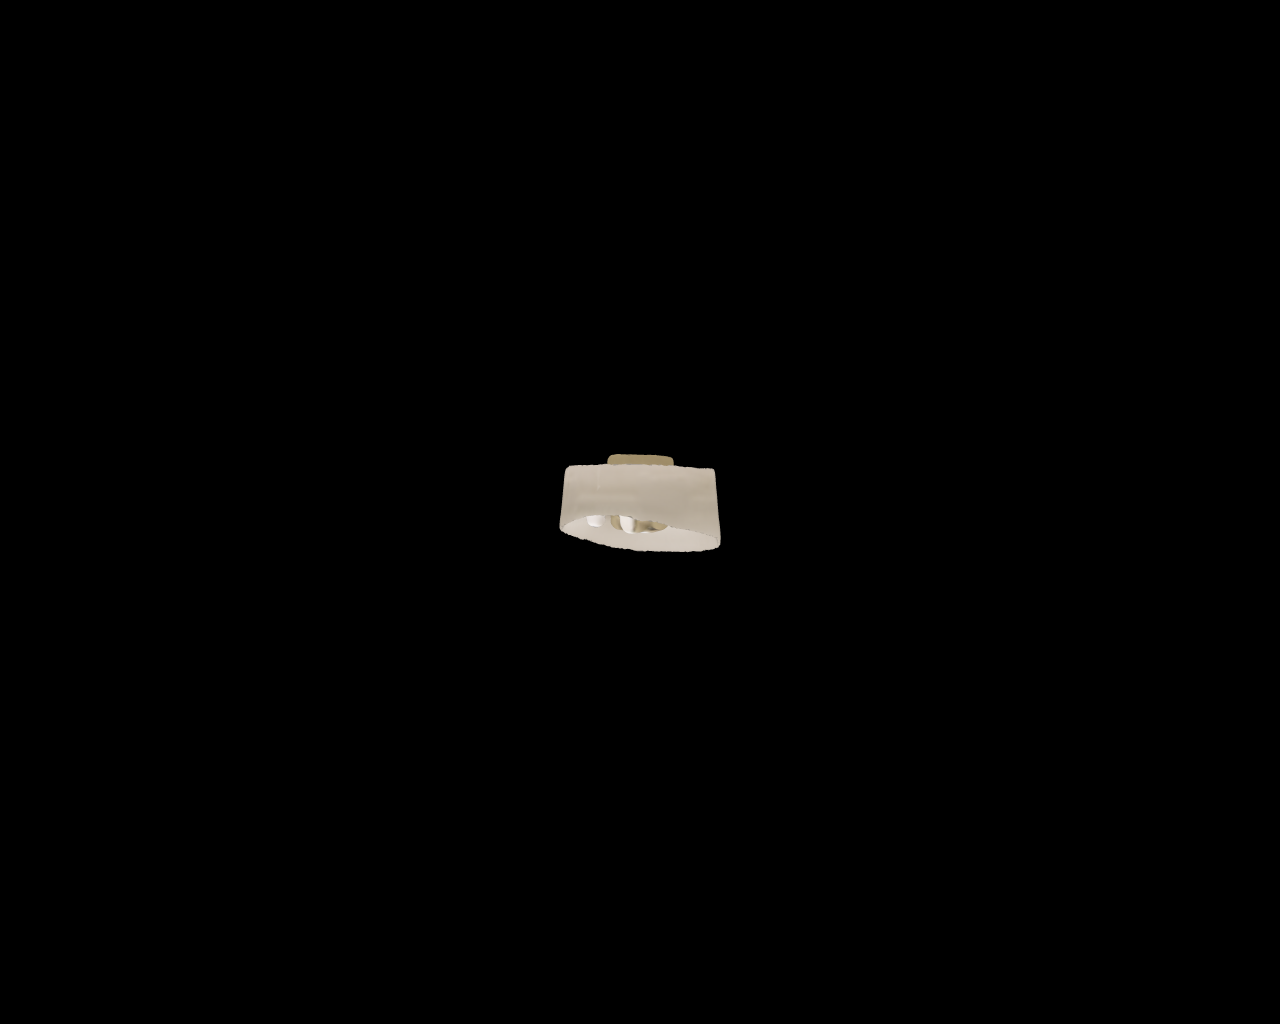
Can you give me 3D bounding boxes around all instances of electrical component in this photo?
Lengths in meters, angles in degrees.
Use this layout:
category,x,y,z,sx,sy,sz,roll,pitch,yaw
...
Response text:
category,x,y,z,sx,sy,sz,roll,pitch,yaw
electrical component,0.001,-0.003,0.650,0.099,0.064,0.099,0,0,0
